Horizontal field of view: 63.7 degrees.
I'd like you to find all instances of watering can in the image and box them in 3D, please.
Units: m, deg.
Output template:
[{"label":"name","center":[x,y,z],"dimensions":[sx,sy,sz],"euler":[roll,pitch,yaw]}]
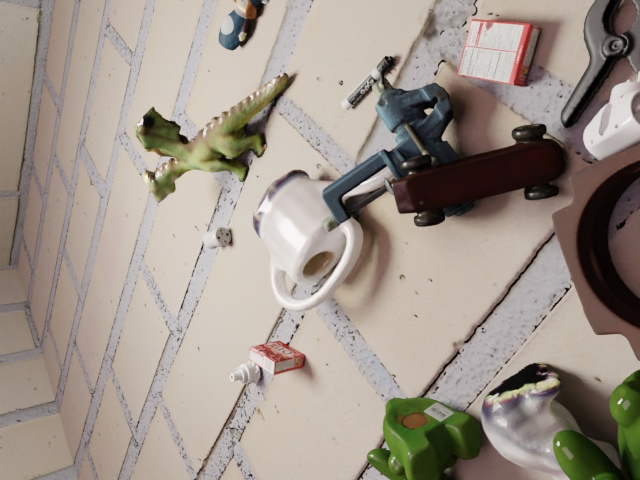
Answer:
[{"label":"watering can","center":[0.003,-0.044,0.883],"dimensions":[0.228,0.103,0.343],"euler":[47,112,35]}]

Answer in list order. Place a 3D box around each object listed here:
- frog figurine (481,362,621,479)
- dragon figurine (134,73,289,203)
[{"label":"frog figurine","center":[0.261,0.236,0.584],"dimensions":[0.136,0.123,0.161],"euler":[113,133,-75]},{"label":"dragon figurine","center":[-0.251,-0.213,1.059],"dimensions":[0.402,0.243,0.124],"euler":[-50,52,41]}]
